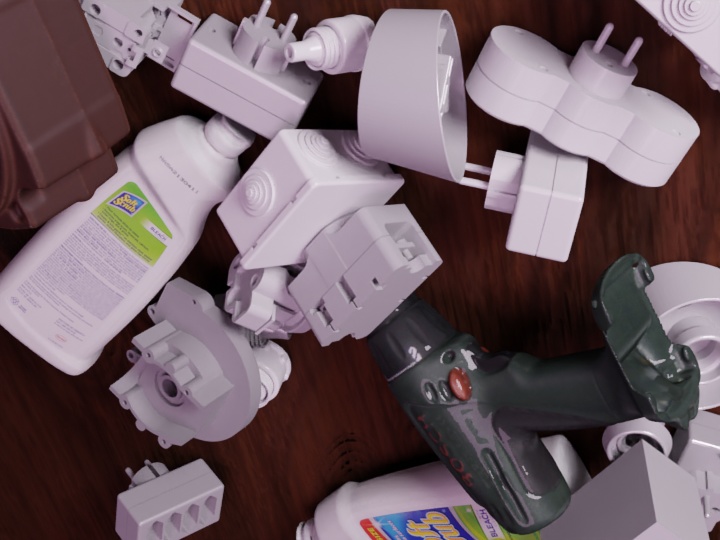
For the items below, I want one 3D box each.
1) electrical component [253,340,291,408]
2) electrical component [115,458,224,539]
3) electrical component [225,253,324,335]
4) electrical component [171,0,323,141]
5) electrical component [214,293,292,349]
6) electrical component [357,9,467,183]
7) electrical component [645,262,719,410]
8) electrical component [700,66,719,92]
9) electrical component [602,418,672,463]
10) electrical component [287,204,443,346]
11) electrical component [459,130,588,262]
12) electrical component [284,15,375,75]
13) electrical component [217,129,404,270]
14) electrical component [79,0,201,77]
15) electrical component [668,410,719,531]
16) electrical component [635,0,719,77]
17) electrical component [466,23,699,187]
[{"bbox_3d":[-0.083,0.086,0.830,0.048,0.062,0.048,7,125,10],"label":"electrical component"},{"bbox_3d":[-0.174,0.192,0.926,0.076,0.083,0.047,42,135,34],"label":"electrical component"},{"bbox_3d":[-0.057,0.012,0.769,0.057,0.078,0.058,25,138,-27],"label":"electrical component"},{"bbox_3d":[-0.064,-0.135,0.682,0.083,0.047,0.075,28,126,-5],"label":"electrical component"},{"bbox_3d":[-0.082,0.041,0.811,0.062,0.043,0.043,5,125,10],"label":"electrical component"},{"bbox_3d":[0.037,-0.106,0.645,0.064,0.099,0.099,12,126,15],"label":"electrical component"},{"bbox_3d":[0.225,0.045,0.734,0.099,0.064,0.099,0,119,0],"label":"electrical component"},{"bbox_3d":[0.232,-0.110,0.624,0.048,0.048,0.062,-32,118,30],"label":"electrical component"},{"bbox_3d":[0.201,0.113,0.778,0.048,0.055,0.066,12,126,7],"label":"electrical component"},{"bbox_3d":[0.000,0.000,0.710,0.089,0.050,0.055,-46,66,34],"label":"electrical component"},{"bbox_3d":[0.100,-0.053,0.673,0.076,0.083,0.047,13,126,7],"label":"electrical component"},{"bbox_3d":[-0.019,-0.137,0.660,0.035,0.061,0.035,24,122,46],"label":"electrical component"},{"bbox_3d":[-0.034,-0.048,0.706,0.099,0.100,0.048,-46,66,35],"label":"electrical component"},{"bbox_3d":[-0.149,-0.158,0.680,0.081,0.063,0.042,30,125,-6],"label":"electrical component"},{"bbox_3d":[0.248,0.159,0.784,0.047,0.075,0.083,16,126,4],"label":"electrical component"},{"bbox_3d":[0.174,-0.154,0.576,0.100,0.099,0.048,38,112,-12],"label":"electrical component"},{"bbox_3d":[0.140,-0.111,0.641,0.138,0.052,0.073,25,126,-2],"label":"electrical component"}]
